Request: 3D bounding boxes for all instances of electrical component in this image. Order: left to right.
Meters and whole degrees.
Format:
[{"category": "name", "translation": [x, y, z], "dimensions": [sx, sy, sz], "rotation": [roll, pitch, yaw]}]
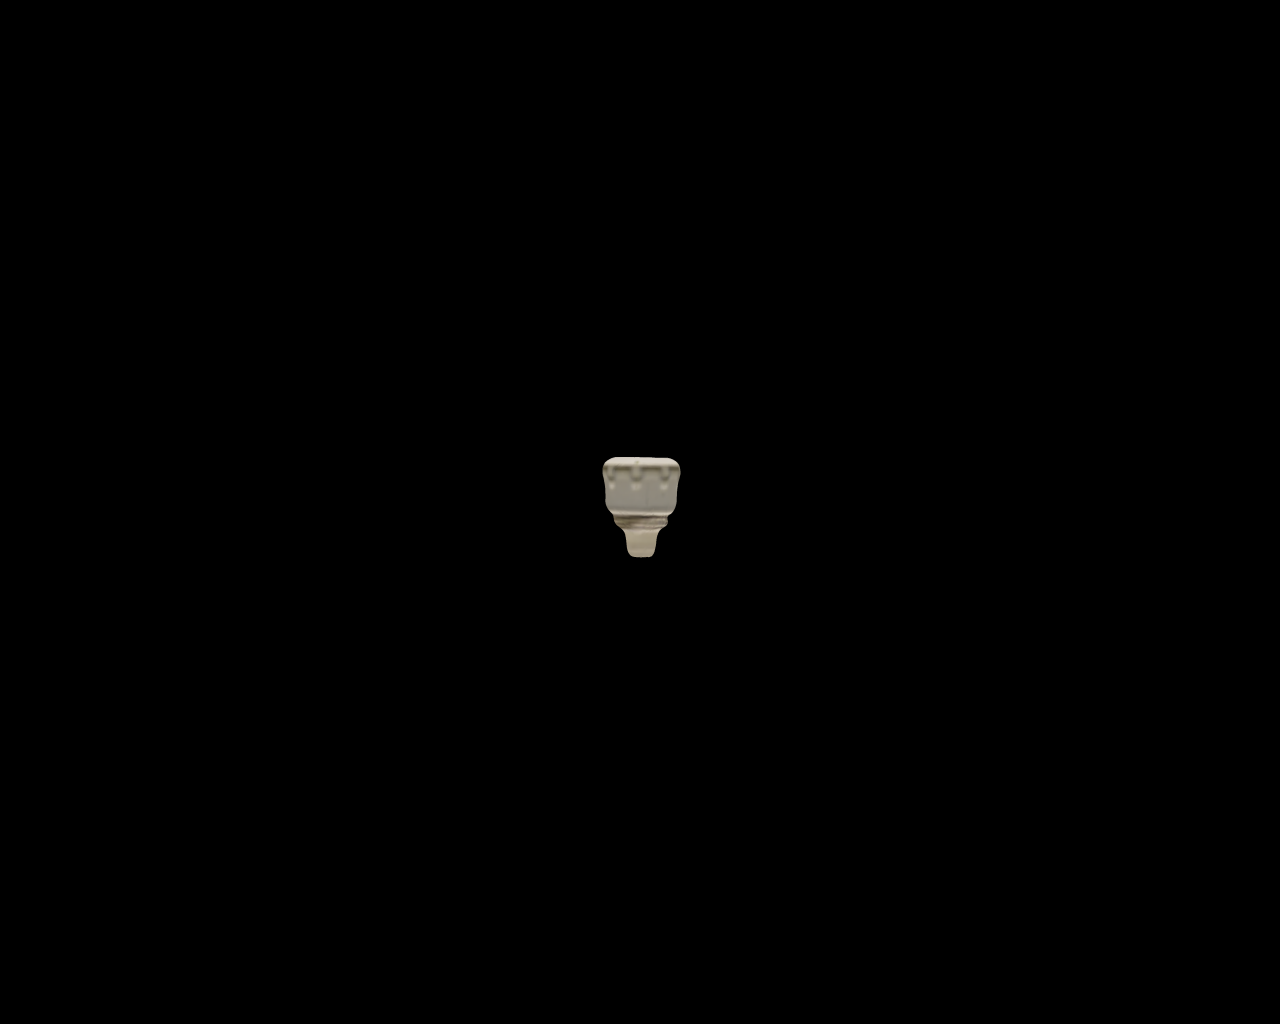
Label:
[{"category": "electrical component", "translation": [0.001, -0.003, 0.650], "dimensions": [0.048, 0.062, 0.048], "rotation": [0, 2, 0]}]
